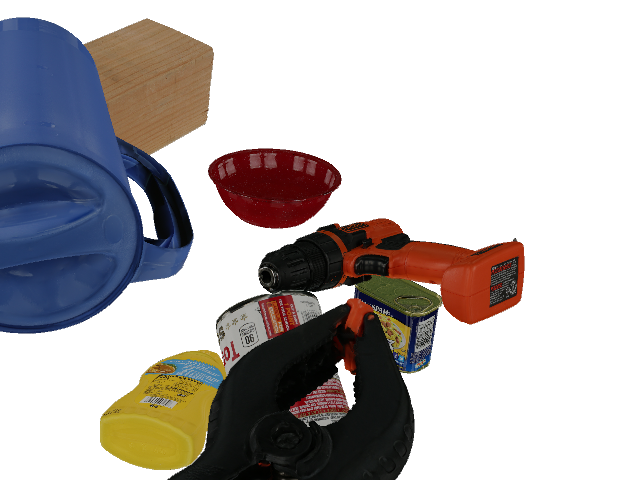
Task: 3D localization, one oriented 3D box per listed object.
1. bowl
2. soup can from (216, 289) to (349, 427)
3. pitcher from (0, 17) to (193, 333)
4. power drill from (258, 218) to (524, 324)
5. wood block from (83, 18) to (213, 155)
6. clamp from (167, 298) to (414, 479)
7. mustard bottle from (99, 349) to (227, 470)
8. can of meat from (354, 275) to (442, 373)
[{"bbox_3d":[-0.057,-0.058,1.296,0.162,0.055,0.162,4,26,-2],"label":"bowl"},{"bbox_3d":[-0.020,0.089,0.637,0.068,0.102,0.068,-14,-24,-6],"label":"soup can"},{"bbox_3d":[-0.187,-0.056,0.724,0.145,0.149,0.243,-26,35,2],"label":"pitcher"},{"bbox_3d":[0.064,0.024,0.914,0.188,0.057,0.184,12,19,37],"label":"power drill"},{"bbox_3d":[-0.201,-0.128,1.011,0.090,0.091,0.205,27,38,21],"label":"wood block"},{"bbox_3d":[-0.005,0.091,0.389,0.120,0.039,0.171,26,50,18],"label":"clamp"},{"bbox_3d":[-0.140,0.158,1.071,0.096,0.058,0.191,7,20,13],"label":"mustard bottle"},{"bbox_3d":[0.082,0.091,1.196,0.102,0.084,0.057,26,34,35],"label":"can of meat"}]
